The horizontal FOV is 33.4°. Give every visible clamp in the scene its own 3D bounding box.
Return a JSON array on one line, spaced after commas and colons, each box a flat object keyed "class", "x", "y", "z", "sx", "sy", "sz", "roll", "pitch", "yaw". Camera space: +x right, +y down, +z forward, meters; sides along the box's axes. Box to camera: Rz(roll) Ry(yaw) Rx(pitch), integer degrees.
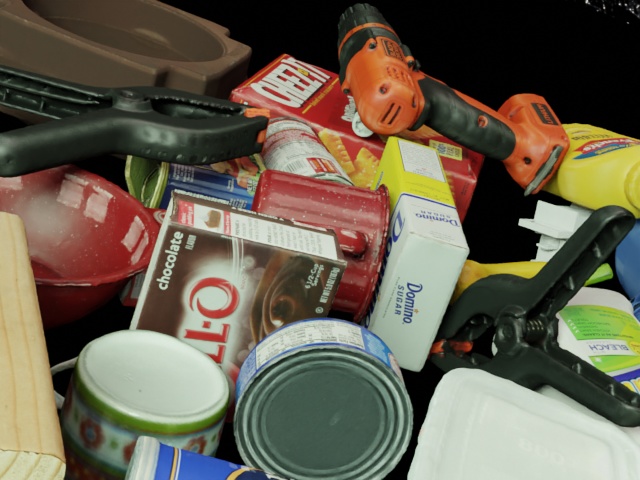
[{"class": "clamp", "x": -0.135, "y": -0.081, "z": 0.692, "sx": 0.209, "sy": 0.036, "sz": 0.165, "roll": -3, "pitch": 28, "yaw": -34}, {"class": "clamp", "x": 0.127, "y": 0.044, "z": 0.631, "sx": 0.039, "sy": 0.120, "sz": 0.172, "roll": 14, "pitch": -12, "yaw": -35}]

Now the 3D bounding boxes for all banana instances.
[{"class": "banana", "x": 0.133, "y": 0.030, "z": 0.764, "sx": 0.197, "sy": 0.070, "sz": 0.037, "roll": -2, "pitch": 63, "yaw": -48}]

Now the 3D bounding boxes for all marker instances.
[{"class": "marker", "x": 0.039, "y": -0.115, "z": 0.885, "sx": 0.020, "sy": 0.020, "sz": 0.121, "roll": 18, "pitch": 25, "yaw": -4}]

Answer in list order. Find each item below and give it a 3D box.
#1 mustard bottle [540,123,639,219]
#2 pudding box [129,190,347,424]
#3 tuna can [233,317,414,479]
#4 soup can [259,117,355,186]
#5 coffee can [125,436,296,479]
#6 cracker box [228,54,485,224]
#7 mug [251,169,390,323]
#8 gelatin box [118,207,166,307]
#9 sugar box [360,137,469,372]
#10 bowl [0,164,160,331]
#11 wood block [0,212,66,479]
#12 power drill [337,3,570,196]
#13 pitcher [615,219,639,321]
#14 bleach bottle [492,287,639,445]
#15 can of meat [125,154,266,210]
[{"class": "mustard bottle", "x": 0.236, "y": -0.055, "z": 0.868, "sx": 0.096, "sy": 0.058, "sz": 0.192, "roll": -6, "pitch": 14, "yaw": -10}, {"class": "pudding box", "x": -0.047, "y": 0.039, "z": 0.541, "sx": 0.090, "sy": 0.114, "sz": 0.039, "roll": 13, "pitch": 26, "yaw": -14}, {"class": "tuna can", "x": 0.001, "y": 0.081, "z": 0.519, "sx": 0.086, "sy": 0.086, "sz": 0.034, "roll": 15, "pitch": 21, "yaw": -10}, {"class": "soup can", "x": -0.015, "y": -0.042, "z": 0.801, "sx": 0.068, "sy": 0.068, "sz": 0.102, "roll": 8, "pitch": 26, "yaw": -25}, {"class": "coffee can", "x": -0.009, "y": 0.136, "z": 0.370, "sx": 0.140, "sy": 0.103, "sz": 0.103, "roll": 17, "pitch": 23, "yaw": -8}, {"class": "cracker box", "x": 0.036, "y": -0.086, "z": 0.934, "sx": 0.214, "sy": 0.072, "sz": 0.164, "roll": 22, "pitch": 24, "yaw": 6}, {"class": "mug", "x": -0.004, "y": 0.001, "z": 0.678, "sx": 0.081, "sy": 0.093, "sz": 0.117, "roll": 12, "pitch": -2, "yaw": -7}, {"class": "gelatin box", "x": -0.094, "y": 0.010, "z": 0.671, "sx": 0.073, "sy": 0.030, "sz": 0.089, "roll": 8, "pitch": 26, "yaw": -25}, {"class": "sugar box", "x": 0.056, "y": 0.003, "z": 0.727, "sx": 0.048, "sy": 0.093, "sz": 0.176, "roll": 16, "pitch": 23, "yaw": -5}, {"class": "bowl", "x": -0.172, "y": 0.004, "z": 0.591, "sx": 0.162, "sy": 0.055, "sz": 0.162, "roll": 16, "pitch": 23, "yaw": -7}, {"class": "wood block", "x": -0.158, "y": 0.060, "z": 0.406, "sx": 0.090, "sy": 0.091, "sz": 0.206, "roll": 9, "pitch": 18, "yaw": -23}, {"class": "power drill", "x": 0.101, "y": -0.118, "z": 0.870, "sx": 0.187, "sy": 0.057, "sz": 0.184, "roll": 20, "pitch": 31, "yaw": -18}, {"class": "pitcher", "x": 0.297, "y": 0.055, "z": 0.780, "sx": 0.149, "sy": 0.145, "sz": 0.243, "roll": 27, "pitch": 17, "yaw": -16}, {"class": "bleach bottle", "x": 0.199, "y": 0.122, "z": 0.620, "sx": 0.102, "sy": 0.068, "sz": 0.251, "roll": 6, "pitch": 29, "yaw": -26}, {"class": "can of meat", "x": -0.088, "y": -0.044, "z": 0.765, "sx": 0.083, "sy": 0.057, "sz": 0.102, "roll": 12, "pitch": 25, "yaw": -24}]
